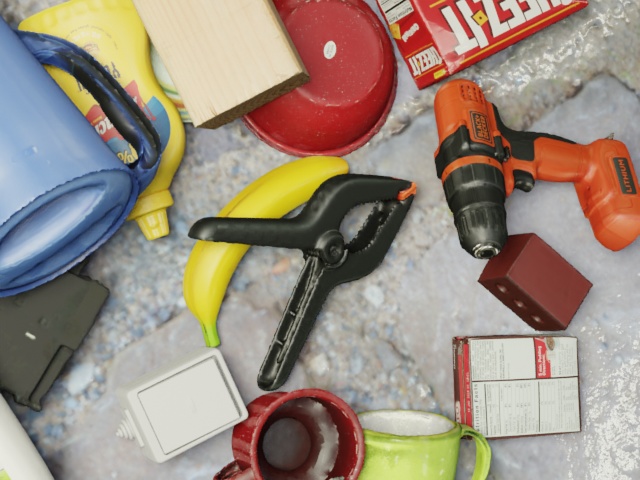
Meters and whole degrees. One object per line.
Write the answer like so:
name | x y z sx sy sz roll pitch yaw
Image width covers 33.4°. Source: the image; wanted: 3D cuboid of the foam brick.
foam brick | 0.190 0.038 0.947 0.078 0.053 0.051 40 74 -12

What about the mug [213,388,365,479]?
mug | -0.032 0.168 0.841 0.117 0.082 0.093 -29 95 -20

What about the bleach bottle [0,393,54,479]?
bleach bottle | -0.248 0.160 0.736 0.102 0.068 0.251 -28 104 5

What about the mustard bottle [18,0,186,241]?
mustard bottle | -0.158 -0.092 0.831 0.096 0.058 0.191 -20 93 -3

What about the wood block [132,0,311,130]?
wood block | -0.094 -0.196 0.806 0.091 0.090 0.206 -26 92 6

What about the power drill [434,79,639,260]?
power drill | 0.188 -0.047 0.918 0.187 0.057 0.184 14 51 -22

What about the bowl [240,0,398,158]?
bowl | 0.001 -0.151 0.897 0.162 0.055 0.162 2 84 -19

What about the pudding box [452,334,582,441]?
pudding box | 0.173 0.129 0.941 0.113 0.039 0.090 0 86 -17

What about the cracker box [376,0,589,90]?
cracker box | 0.118 -0.265 0.939 0.164 0.072 0.213 -29 96 -19

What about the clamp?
clamp | -0.006 0.001 0.870 0.209 0.036 0.164 -42 125 -21

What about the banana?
banana | -0.054 -0.009 0.877 0.197 0.037 0.069 -52 132 -13

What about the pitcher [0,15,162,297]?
pitcher | -0.235 -0.094 0.744 0.145 0.149 0.243 -41 75 13

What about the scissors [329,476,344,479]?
scissors | -0.037 0.207 0.794 0.096 0.202 0.016 12 54 4
